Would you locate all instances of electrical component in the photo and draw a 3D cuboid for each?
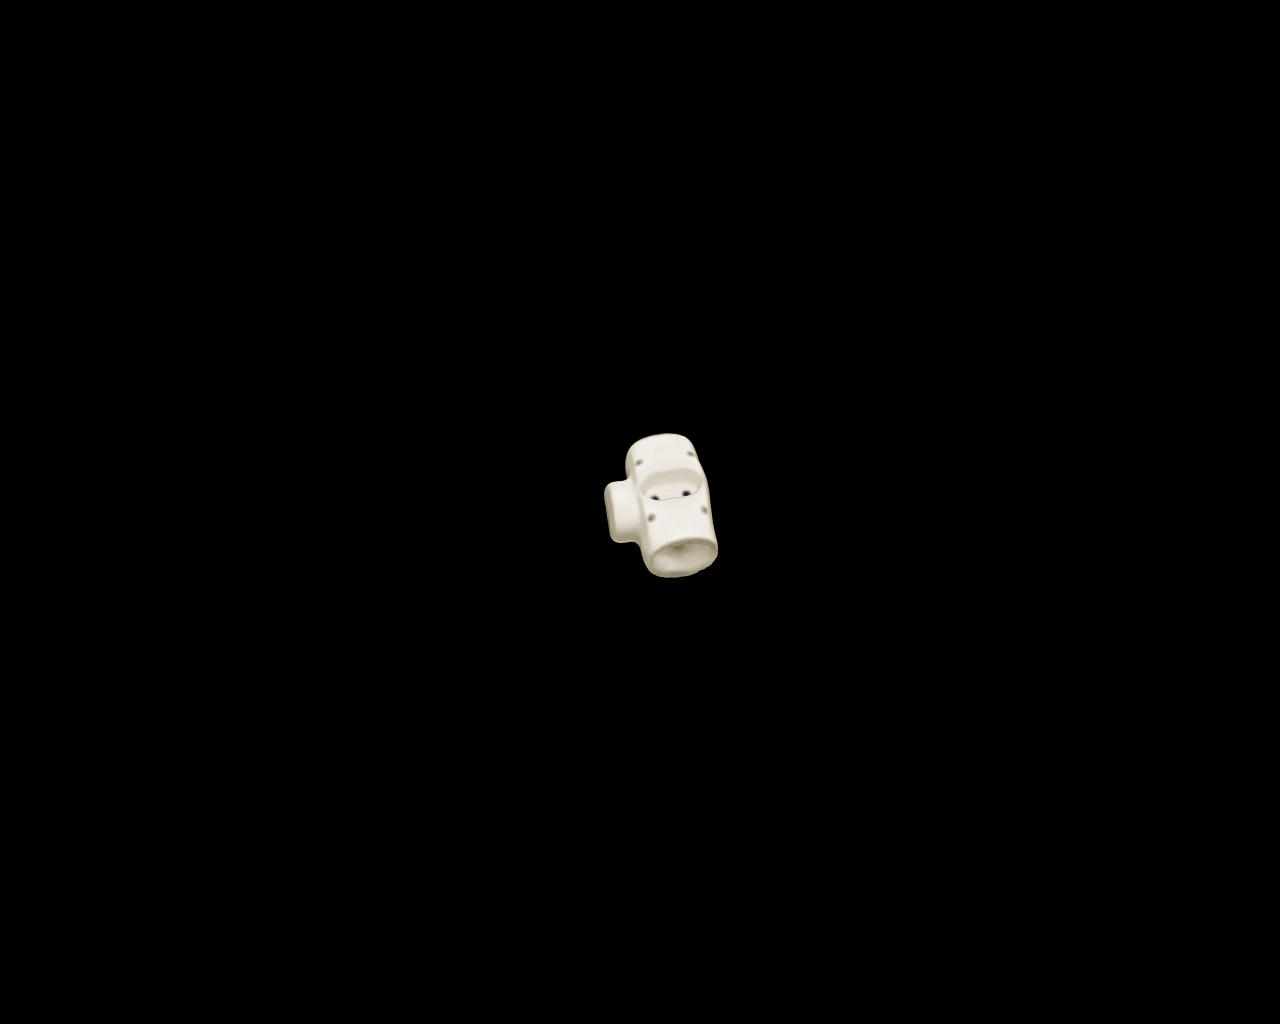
[{"bbox_3d":[0.001,-0.003,0.650,0.079,0.077,0.043,-7,-32,-5],"label":"electrical component"}]
